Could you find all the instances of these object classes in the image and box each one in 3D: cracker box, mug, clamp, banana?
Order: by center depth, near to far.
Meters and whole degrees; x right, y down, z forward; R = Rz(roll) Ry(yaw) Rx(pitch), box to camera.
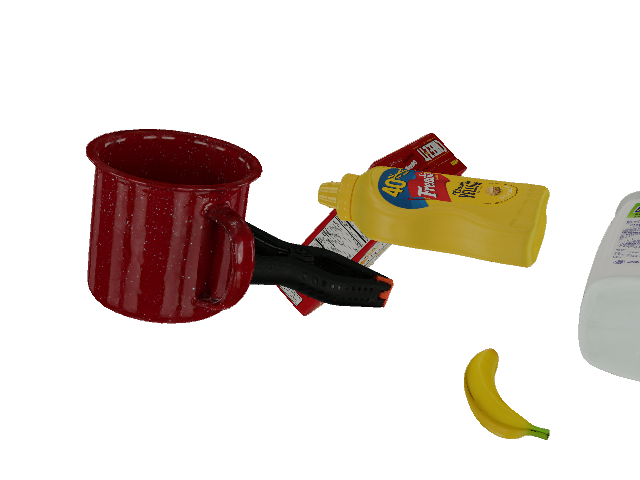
[{"bbox_3d":[-0.075,-0.003,0.571,0.093,0.081,0.117,-12,30,-43],"label":"mug"},{"bbox_3d":[-0.029,0.028,1.054,0.210,0.036,0.164,19,19,-5],"label":"clamp"},{"bbox_3d":[0.056,-0.022,1.271,0.214,0.072,0.163,-48,-9,34],"label":"cracker box"},{"bbox_3d":[0.206,0.185,1.275,0.069,0.037,0.198,9,23,-15],"label":"banana"}]

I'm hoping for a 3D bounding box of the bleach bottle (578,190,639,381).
[{"bbox_3d":[0.237,0.013,0.706,0.103,0.068,0.250,9,22,20],"label":"bleach bottle"}]

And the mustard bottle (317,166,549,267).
[{"bbox_3d":[0.091,-0.026,0.898,0.192,0.058,0.096,9,30,17],"label":"mustard bottle"}]
